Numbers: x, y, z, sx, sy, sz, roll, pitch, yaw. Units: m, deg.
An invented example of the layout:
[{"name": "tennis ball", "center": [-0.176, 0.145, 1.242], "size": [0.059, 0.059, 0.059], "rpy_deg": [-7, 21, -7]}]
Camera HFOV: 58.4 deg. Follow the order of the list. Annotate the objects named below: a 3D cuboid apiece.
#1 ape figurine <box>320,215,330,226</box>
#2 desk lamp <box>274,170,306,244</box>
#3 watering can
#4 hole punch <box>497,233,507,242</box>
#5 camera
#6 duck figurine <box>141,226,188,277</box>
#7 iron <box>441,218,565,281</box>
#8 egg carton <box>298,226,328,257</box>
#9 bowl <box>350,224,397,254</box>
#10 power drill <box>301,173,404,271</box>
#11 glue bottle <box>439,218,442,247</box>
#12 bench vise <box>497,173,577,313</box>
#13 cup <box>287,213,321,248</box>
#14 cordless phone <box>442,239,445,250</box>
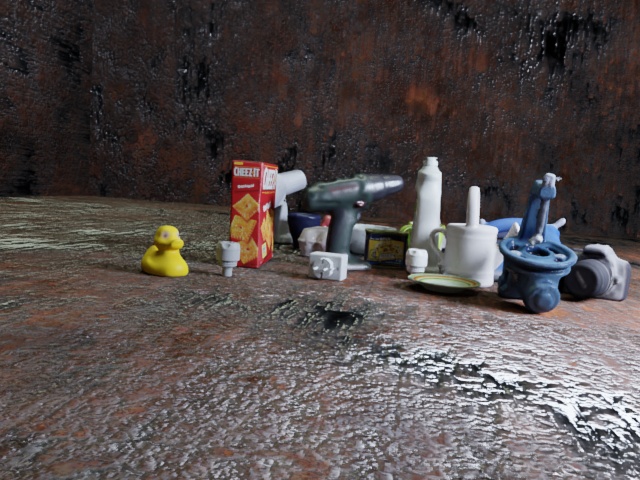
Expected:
[{"name": "ape figurine", "center": [0.021, -0.023, 1.598], "size": [0.076, 0.092, 0.078], "rpy_deg": [6, 6, 22]}, {"name": "desk lamp", "center": [-0.115, -0.098, 1.643], "size": [0.204, 0.213, 0.117], "rpy_deg": [-1, 8, -41]}, {"name": "watering can", "center": [0.309, -0.009, 1.138], "size": [0.173, 0.194, 0.101], "rpy_deg": [4, 6, -1]}, {"name": "hole punch", "center": [0.483, 0.017, 1.521], "size": [0.101, 0.091, 0.108], "rpy_deg": [-1, 8, -43]}, {"name": "camera", "center": [0.490, 0.058, 1.068], "size": [0.142, 0.101, 0.137], "rpy_deg": [9, 7, 39]}, {"name": "duck figurine", "center": [-0.277, 0.016, 1.025], "size": [0.078, 0.086, 0.104], "rpy_deg": [-2, 8, -44]}, {"name": "iron", "center": [0.397, 0.015, 1.227], "size": [0.258, 0.141, 0.119], "rpy_deg": [5, 6, 10]}, {"name": "egg carton", "center": [0.013, 0.005, 1.424], "size": [0.107, 0.069, 0.151], "rpy_deg": [6, 6, 18]}, {"name": "bowl", "center": [0.120, -0.001, 1.535], "size": [0.167, 0.075, 0.167], "rpy_deg": [4, 6, 0]}, {"name": "power drill", "center": [0.069, -0.042, 1.230], "size": [0.230, 0.208, 0.075], "rpy_deg": [2, 6, -19]}, {"name": "glue bottle", "center": [0.302, -0.040, 1.551], "size": [0.037, 0.173, 0.078], "rpy_deg": [9, 8, 43]}, {"name": "bench vise", "center": [0.345, -0.002, 0.964], "size": [0.122, 0.220, 0.207], "rpy_deg": [2, 6, -14]}, {"name": "cup", "center": [-0.046, -0.025, 1.556], "size": [0.092, 0.095, 0.117], "rpy_deg": [3, 6, -6]}, {"name": "cordless phone", "center": [0.346, -0.060, 1.725], "size": [0.093, 0.185, 0.148], "rpy_deg": [8, 7, 34]}]
